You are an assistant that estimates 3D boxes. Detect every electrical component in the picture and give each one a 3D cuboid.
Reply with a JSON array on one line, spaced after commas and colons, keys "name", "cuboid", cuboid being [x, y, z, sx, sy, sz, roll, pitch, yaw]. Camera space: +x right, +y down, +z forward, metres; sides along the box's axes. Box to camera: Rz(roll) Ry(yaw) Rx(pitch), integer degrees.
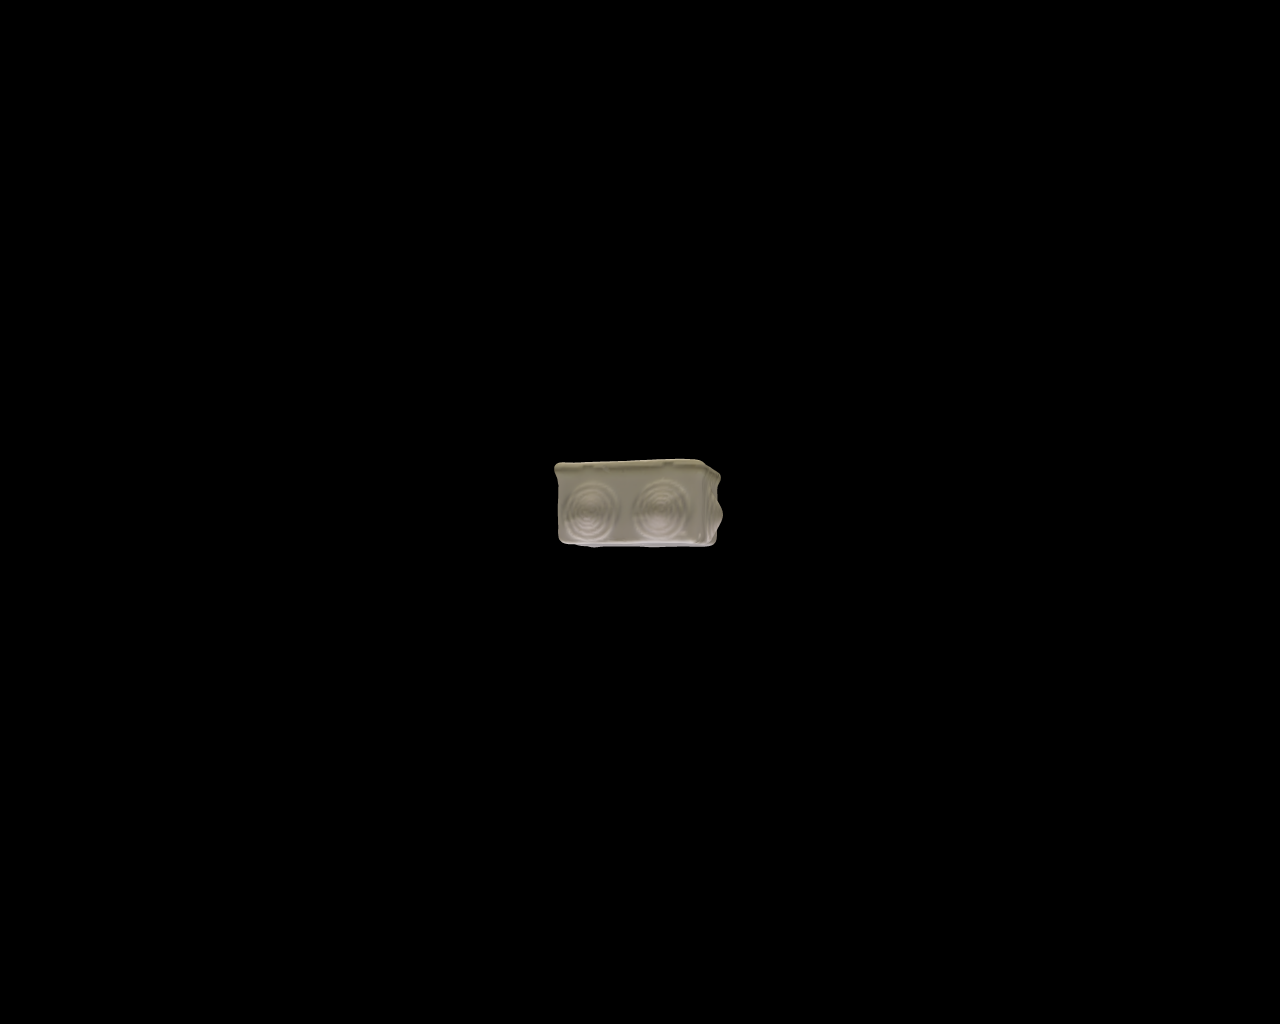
[{"name": "electrical component", "cuboid": [0.001, -0.003, 0.650, 0.100, 0.048, 0.099, -1, -3, 11]}]
